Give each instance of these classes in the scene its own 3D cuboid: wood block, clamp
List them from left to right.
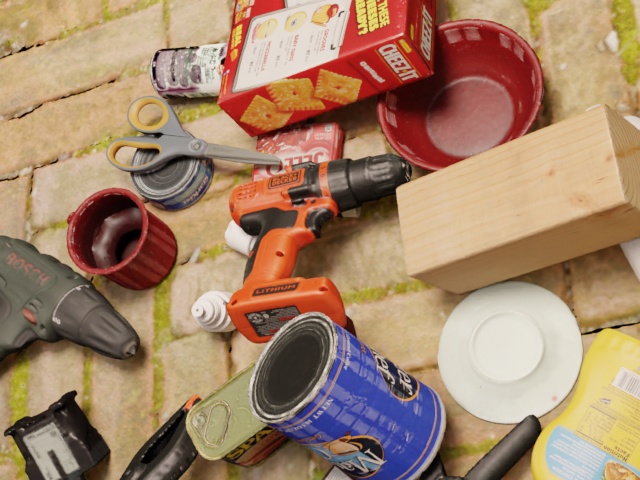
[{"bbox_3d":[-0.173,0.234,0.997,0.165,0.036,0.209,-25,24,50],"label":"clamp"},{"bbox_3d":[0.123,0.211,0.902,0.120,0.039,0.171,-8,52,26],"label":"clamp"},{"bbox_3d":[0.179,-0.029,0.926,0.206,0.090,0.090,-22,63,34],"label":"wood block"}]

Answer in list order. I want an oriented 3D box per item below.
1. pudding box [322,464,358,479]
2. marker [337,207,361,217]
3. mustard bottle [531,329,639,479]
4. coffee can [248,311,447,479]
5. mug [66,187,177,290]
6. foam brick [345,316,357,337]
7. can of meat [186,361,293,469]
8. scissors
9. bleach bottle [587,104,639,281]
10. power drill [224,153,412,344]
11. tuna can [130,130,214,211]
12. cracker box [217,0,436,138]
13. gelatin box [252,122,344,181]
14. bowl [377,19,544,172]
[{"bbox_3d":[0.032,0.266,0.939,0.114,0.039,0.090,35,83,25],"label":"pudding box"},{"bbox_3d":[-0.019,-0.031,1.078,0.121,0.020,0.020,-2,70,21],"label":"marker"},{"bbox_3d":[0.231,0.176,0.883,0.096,0.058,0.191,29,83,21],"label":"mustard bottle"},{"bbox_3d":[0.024,0.139,0.906,0.103,0.140,0.103,-35,35,29],"label":"coffee can"},{"bbox_3d":[-0.210,0.000,1.106,0.117,0.081,0.093,18,78,26],"label":"mug"},{"bbox_3d":[0.001,0.096,0.991,0.053,0.078,0.051,-19,67,14],"label":"foam brick"},{"bbox_3d":[-0.060,0.164,0.986,0.102,0.084,0.057,-37,63,5],"label":"can of meat"},{"bbox_3d":[-0.131,-0.113,1.113,0.202,0.016,0.096,-5,70,20],"label":"scissors"},{"bbox_3d":[0.295,-0.015,0.928,0.102,0.068,0.251,-33,60,8],"label":"bleach bottle"},{"bbox_3d":[-0.006,0.001,0.981,0.185,0.057,0.187,-13,41,21],"label":"power drill"},{"bbox_3d":[-0.159,-0.076,1.141,0.086,0.033,0.086,-7,69,19],"label":"tuna can"},{"bbox_3d":[0.009,-0.209,1.067,0.214,0.072,0.164,-15,52,29],"label":"cracker box"},{"bbox_3d":[-0.023,-0.080,1.092,0.089,0.030,0.073,-1,71,21],"label":"gelatin box"},{"bbox_3d":[0.139,-0.130,1.033,0.162,0.055,0.162,-7,69,19],"label":"bowl"}]
